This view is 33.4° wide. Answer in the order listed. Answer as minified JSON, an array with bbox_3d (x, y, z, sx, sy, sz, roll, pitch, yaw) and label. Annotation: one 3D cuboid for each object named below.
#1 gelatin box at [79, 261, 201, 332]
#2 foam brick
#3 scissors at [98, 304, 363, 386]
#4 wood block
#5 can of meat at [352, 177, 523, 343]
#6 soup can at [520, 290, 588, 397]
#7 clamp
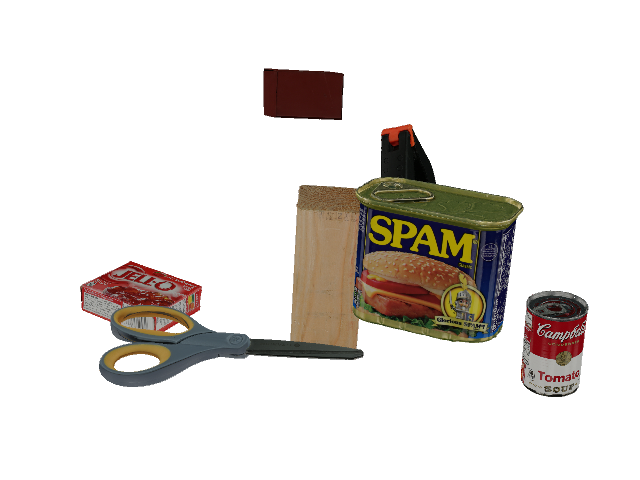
[{"bbox_3d":[-0.169,0.053,1.004,0.089,0.030,0.073,18,26,26],"label":"gelatin box"},{"bbox_3d":[-0.019,-0.159,1.161,0.078,0.051,0.053,0,11,-18],"label":"foam brick"},{"bbox_3d":[-0.078,0.089,0.800,0.202,0.016,0.096,12,37,21],"label":"scissors"},{"bbox_3d":[0.010,0.041,1.388,0.090,0.206,0.091,4,23,0],"label":"wood block"},{"bbox_3d":[0.071,0.012,0.678,0.102,0.084,0.057,12,22,23],"label":"can of meat"},{"bbox_3d":[0.264,0.117,1.209,0.068,0.102,0.068,0,24,0],"label":"soup can"},{"bbox_3d":[0.082,-0.010,0.919,0.039,0.171,0.120,-14,18,22],"label":"clamp"}]
